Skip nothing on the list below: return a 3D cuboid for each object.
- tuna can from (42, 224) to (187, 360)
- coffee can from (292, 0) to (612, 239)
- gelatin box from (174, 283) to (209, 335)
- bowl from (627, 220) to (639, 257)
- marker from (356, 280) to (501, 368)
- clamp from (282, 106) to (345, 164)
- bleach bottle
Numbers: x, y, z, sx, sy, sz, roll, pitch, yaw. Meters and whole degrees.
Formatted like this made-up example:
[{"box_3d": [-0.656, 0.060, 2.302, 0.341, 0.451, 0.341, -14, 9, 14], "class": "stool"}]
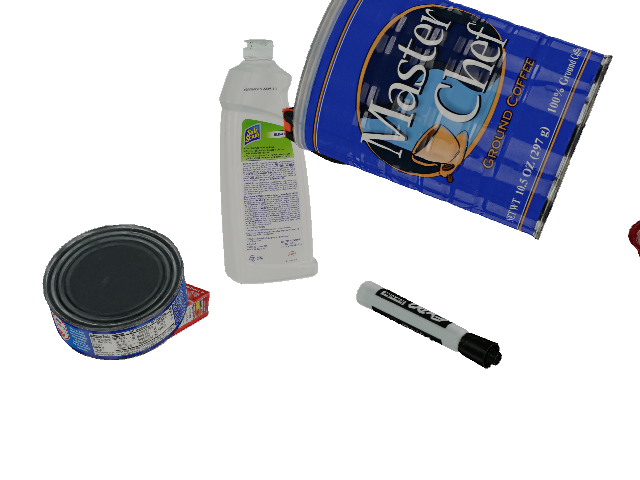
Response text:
[{"box_3d": [-0.126, 0.032, 0.661, 0.086, 0.086, 0.034, 0, -43, 2], "class": "tuna can"}, {"box_3d": [0.069, -0.073, 0.569, 0.140, 0.103, 0.102, 22, 4, 11], "class": "coffee can"}, {"box_3d": [-0.162, 0.059, 1.010, 0.089, 0.030, 0.073, 19, 28, 28], "class": "gelatin box"}, {"box_3d": [0.400, 0.020, 1.102, 0.162, 0.055, 0.162, -4, 22, 1], "class": "bowl"}, {"box_3d": [0.075, 0.059, 0.750, 0.121, 0.020, 0.020, 26, 16, 37], "class": "marker"}, {"box_3d": [0.071, -0.097, 0.928, 0.210, 0.036, 0.164, 12, 36, 24], "class": "clamp"}, {"box_3d": [-0.055, -0.084, 1.125, 0.102, 0.251, 0.068, -6, 16, -23], "class": "bleach bottle"}]
